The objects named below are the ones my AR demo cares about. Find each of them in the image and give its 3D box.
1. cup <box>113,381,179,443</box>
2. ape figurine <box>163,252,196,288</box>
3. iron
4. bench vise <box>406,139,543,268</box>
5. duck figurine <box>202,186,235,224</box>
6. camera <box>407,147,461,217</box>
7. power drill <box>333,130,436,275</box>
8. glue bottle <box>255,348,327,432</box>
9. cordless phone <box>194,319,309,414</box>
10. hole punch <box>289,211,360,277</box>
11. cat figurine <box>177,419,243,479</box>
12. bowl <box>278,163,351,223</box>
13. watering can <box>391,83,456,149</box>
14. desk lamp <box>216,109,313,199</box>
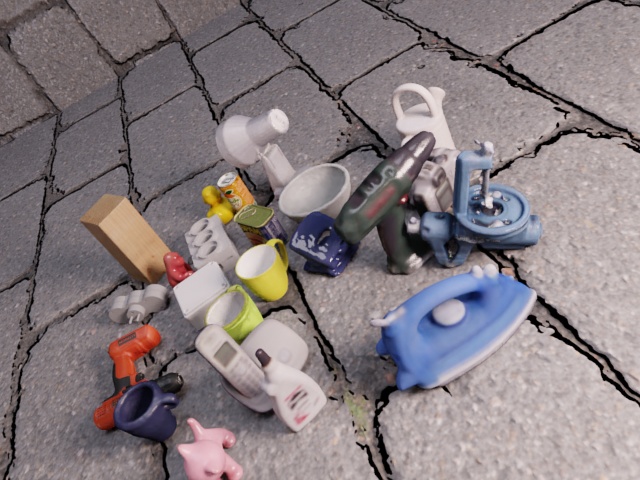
[{"bbox_3d":[-0.277,0.299,0.979,0.117,0.095,0.091,-18,39,16],"label":"cup"},{"bbox_3d":[-0.311,0.064,1.267,0.076,0.092,0.077,-27,38,5],"label":"ape figurine"},{"bbox_3d":[0.196,0.104,0.843,0.258,0.142,0.118,-32,38,-1],"label":"iron"},{"bbox_3d":[0.236,-0.049,0.923,0.207,0.220,0.121,-23,38,10],"label":"bench vise"},{"bbox_3d":[-0.258,-0.092,1.410,0.077,0.086,0.104,-26,38,7],"label":"duck figurine"},{"bbox_3d":[0.197,-0.122,1.129,0.136,0.101,0.143,14,56,42],"label":"camera"},{"bbox_3d":[0.137,-0.049,0.998,0.230,0.209,0.075,-40,38,-11],"label":"power drill"},{"bbox_3d":[-0.054,0.216,0.858,0.078,0.174,0.037,-45,40,-18],"label":"glue bottle"},{"bbox_3d":[-0.112,0.178,0.930,0.093,0.185,0.148,10,53,40],"label":"cordless phone"},{"bbox_3d":[0.010,0.004,1.120,0.100,0.091,0.109,7,51,39],"label":"hole punch"},{"bbox_3d":[-0.173,0.323,0.863,0.067,0.118,0.127,-33,38,-3],"label":"cat figurine"},{"bbox_3d":[-0.001,-0.087,1.242,0.167,0.075,0.167,-18,39,16],"label":"bowl"},{"bbox_3d":[0.209,-0.244,1.180,0.100,0.195,0.173,-10,42,24],"label":"watering can"},{"bbox_3d":[-0.113,-0.205,1.335,0.202,0.214,0.118,-2,46,32],"label":"desk lamp"}]
